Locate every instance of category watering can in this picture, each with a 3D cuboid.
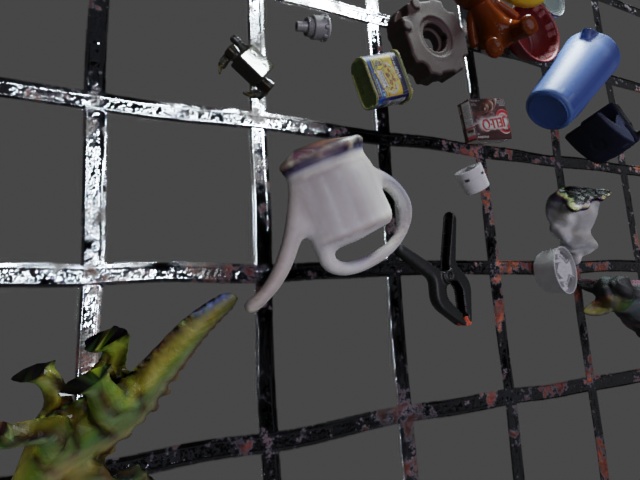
[{"bbox_3d":[0.002,-0.041,0.820,0.351,0.103,0.224,-24,90,-30],"label":"watering can"}]

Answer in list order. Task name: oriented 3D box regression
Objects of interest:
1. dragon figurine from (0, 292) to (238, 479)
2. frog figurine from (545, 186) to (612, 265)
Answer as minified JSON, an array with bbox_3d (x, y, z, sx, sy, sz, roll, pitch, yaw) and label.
[{"bbox_3d":[-0.252,0.250,0.643,0.414,0.122,0.240,-23,108,-28],"label":"dragon figurine"},{"bbox_3d":[0.557,-0.034,1.134,0.139,0.124,0.156,-34,132,-37],"label":"frog figurine"}]
